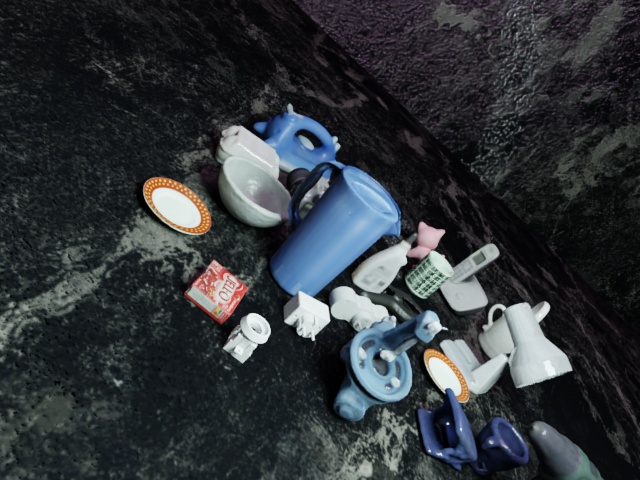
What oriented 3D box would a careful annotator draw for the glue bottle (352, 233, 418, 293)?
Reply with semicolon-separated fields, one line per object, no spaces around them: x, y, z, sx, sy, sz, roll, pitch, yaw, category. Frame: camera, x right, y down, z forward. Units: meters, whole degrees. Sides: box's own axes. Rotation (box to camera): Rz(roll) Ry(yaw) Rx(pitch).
0.148;0.044;1.226;0.078;0.173;0.037;32;27;-24;glue bottle

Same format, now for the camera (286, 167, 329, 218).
-0.015;-0.102;1.292;0.144;0.100;0.136;25;31;-35;camera

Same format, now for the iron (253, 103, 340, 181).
-0.032;-0.238;1.427;0.259;0.141;0.118;21;33;-40;iron

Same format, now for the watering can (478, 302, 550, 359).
0.512;0.230;1.459;0.173;0.193;0.101;39;25;-11;watering can

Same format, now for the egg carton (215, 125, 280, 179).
-0.154;-0.181;1.242;0.151;0.069;0.107;33;27;-23;egg carton

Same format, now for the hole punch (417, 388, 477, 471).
0.238;0.332;1.014;0.101;0.091;0.108;33;27;-23;hole punch

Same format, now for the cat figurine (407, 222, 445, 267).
0.292;0.019;1.546;0.067;0.117;0.127;21;33;-39;cat figurine

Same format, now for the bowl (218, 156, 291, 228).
-0.135;-0.080;1.110;0.168;0.074;0.167;34;27;-20;bowl

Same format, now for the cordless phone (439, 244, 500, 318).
0.407;0.103;1.507;0.094;0.184;0.147;22;33;-39;cordless phone

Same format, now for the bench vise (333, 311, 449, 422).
0.106;0.164;0.924;0.122;0.219;0.207;33;27;-22;bench vise

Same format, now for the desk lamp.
0.404;0.250;1.244;0.118;0.213;0.203;11;41;-50;desk lamp

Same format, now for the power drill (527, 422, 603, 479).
0.355;0.406;0.937;0.230;0.208;0.075;35;26;-18;power drill

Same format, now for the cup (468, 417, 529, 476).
0.305;0.382;1.032;0.118;0.094;0.091;17;36;-45;cup
